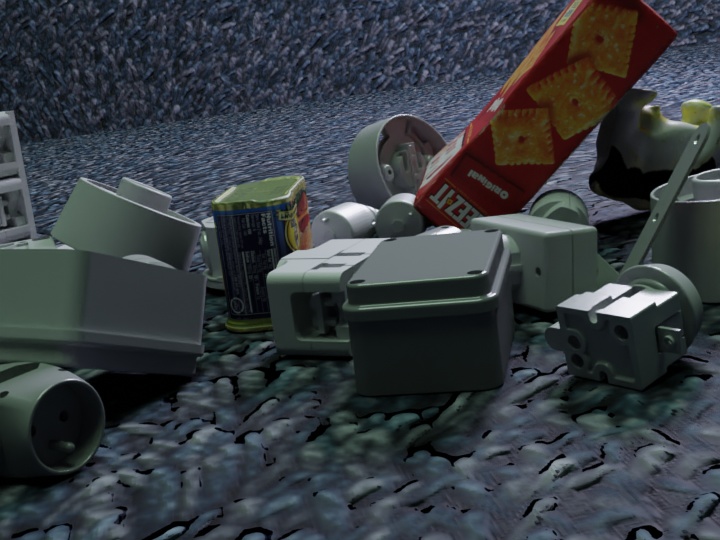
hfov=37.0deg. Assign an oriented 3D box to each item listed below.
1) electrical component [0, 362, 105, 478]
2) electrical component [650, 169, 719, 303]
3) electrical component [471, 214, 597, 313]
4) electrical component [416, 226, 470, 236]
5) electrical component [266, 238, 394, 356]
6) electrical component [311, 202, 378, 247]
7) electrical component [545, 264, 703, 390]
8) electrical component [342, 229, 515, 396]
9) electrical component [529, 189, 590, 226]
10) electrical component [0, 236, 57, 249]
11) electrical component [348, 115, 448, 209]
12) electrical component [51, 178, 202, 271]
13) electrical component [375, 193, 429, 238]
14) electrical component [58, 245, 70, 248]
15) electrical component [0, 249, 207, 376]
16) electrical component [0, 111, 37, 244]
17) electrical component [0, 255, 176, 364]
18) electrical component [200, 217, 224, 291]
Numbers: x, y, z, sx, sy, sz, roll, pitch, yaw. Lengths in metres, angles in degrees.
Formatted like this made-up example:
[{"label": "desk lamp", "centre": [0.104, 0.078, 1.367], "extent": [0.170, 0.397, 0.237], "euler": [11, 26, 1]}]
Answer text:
[{"label": "electrical component", "centre": [-0.172, 0.074, 0.491], "extent": [0.077, 0.043, 0.079], "euler": [2, 16, 36]}, {"label": "electrical component", "centre": [0.221, -0.026, 0.639], "extent": [0.099, 0.064, 0.099], "euler": [-11, 13, 3]}, {"label": "electrical component", "centre": [0.088, -0.004, 0.651], "extent": [0.076, 0.047, 0.083], "euler": [-7, 11, -25]}, {"label": "electrical component", "centre": [0.053, -0.006, 0.705], "extent": [0.043, 0.043, 0.081], "euler": [4, 18, 42]}, {"label": "electrical component", "centre": [-0.015, 0.015, 0.640], "extent": [0.056, 0.050, 0.089], "euler": [-1, 15, 26]}, {"label": "electrical component", "centre": [-0.007, -0.035, 0.874], "extent": [0.040, 0.040, 0.078], "euler": [0, 15, 31]}, {"label": "electrical component", "centre": [0.132, 0.026, 0.519], "extent": [0.055, 0.048, 0.066], "euler": [-26, 21, -34]}, {"label": "electrical component", "centre": [0.040, 0.019, 0.573], "extent": [0.078, 0.057, 0.113], "euler": [-5, 13, 13]}, {"label": "electrical component", "centre": [0.139, -0.029, 0.752], "extent": [0.043, 0.043, 0.081], "euler": [-5, 13, 12]}, {"label": "electrical component", "centre": [-0.263, 0.018, 0.758], "extent": [0.109, 0.056, 0.109], "euler": [-12, 13, -17]}, {"label": "electrical component", "centre": [0.039, -0.089, 0.962], "extent": [0.099, 0.099, 0.064], "euler": [-20, 12, -42]}, {"label": "electrical component", "centre": [-0.174, -0.036, 0.825], "extent": [0.108, 0.060, 0.108], "euler": [22, 2, -1]}, {"label": "electrical component", "centre": [0.037, -0.043, 0.881], "extent": [0.040, 0.040, 0.078], "euler": [-5, 13, 13]}, {"label": "electrical component", "centre": [-0.231, -0.007, 0.884], "extent": [0.044, 0.044, 0.065], "euler": [3, 21, 38]}, {"label": "electrical component", "centre": [-0.144, 0.025, 0.580], "extent": [0.078, 0.057, 0.113], "euler": [1, -7, 29]}, {"label": "electrical component", "centre": [-0.311, -0.044, 0.845], "extent": [0.089, 0.150, 0.062], "euler": [1, 15, 35]}, {"label": "electrical component", "centre": [-0.184, 0.026, 0.687], "extent": [0.138, 0.052, 0.074], "euler": [-15, 14, -26]}, {"label": "electrical component", "centre": [-0.081, -0.016, 0.810], "extent": [0.080, 0.051, 0.080], "euler": [-7, 13, 2]}]
